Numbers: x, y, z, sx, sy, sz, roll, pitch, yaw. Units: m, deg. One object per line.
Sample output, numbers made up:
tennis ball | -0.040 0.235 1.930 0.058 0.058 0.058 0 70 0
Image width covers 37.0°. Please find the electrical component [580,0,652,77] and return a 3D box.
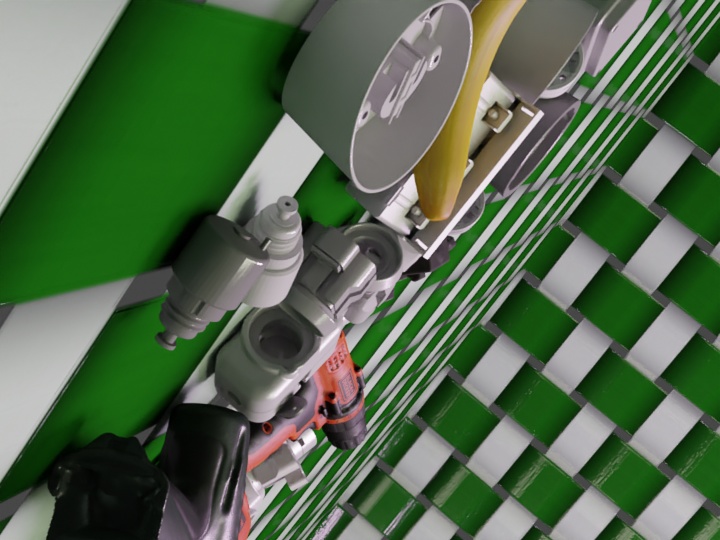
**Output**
electrical component | 0.203 -0.221 0.903 0.078 0.057 0.113 -49 170 -6

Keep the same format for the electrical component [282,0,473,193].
electrical component | 0.011 -0.094 0.518 0.099 0.064 0.099 -47 170 -11

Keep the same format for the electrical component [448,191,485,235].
electrical component | 0.085 -0.060 0.984 0.055 0.055 0.047 -50 174 -3

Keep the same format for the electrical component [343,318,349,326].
electrical component | -0.032 0.037 0.864 0.065 0.044 0.044 -40 166 -26

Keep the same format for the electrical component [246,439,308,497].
electrical component | -0.093 0.182 1.033 0.057 0.078 0.058 -28 168 -5

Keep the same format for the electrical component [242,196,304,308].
electrical component | -0.051 -0.012 0.607 0.040 0.040 0.078 -42 166 -41

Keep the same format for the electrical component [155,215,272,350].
electrical component | -0.080 0.008 0.555 0.078 0.040 0.040 -53 169 14

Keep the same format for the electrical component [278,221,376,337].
electrical component | -0.027 0.008 0.735 0.057 0.058 0.078 -51 170 -11

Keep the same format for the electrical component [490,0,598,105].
electrical component | 0.125 -0.158 0.774 0.099 0.064 0.099 -48 170 -12

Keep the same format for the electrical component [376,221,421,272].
electrical component | 0.045 -0.036 0.868 0.077 0.043 0.079 -54 -162 10

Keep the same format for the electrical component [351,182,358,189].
electrical component | 0.014 -0.079 0.648 0.040 0.040 0.078 -40 166 -44

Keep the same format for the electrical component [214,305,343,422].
electrical component | -0.059 0.057 0.779 0.095 0.054 0.059 -46 169 -25

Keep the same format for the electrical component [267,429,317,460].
electrical component | -0.080 0.174 1.103 0.047 0.055 0.055 -41 167 -26

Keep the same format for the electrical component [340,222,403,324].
electrical component | 0.000 0.000 0.823 0.078 0.058 0.057 -44 170 -34

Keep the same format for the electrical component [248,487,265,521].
electrical component | -0.141 0.239 1.056 0.095 0.059 0.053 -43 167 -37

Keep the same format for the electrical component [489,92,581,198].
electrical component | 0.139 -0.125 0.961 0.108 0.060 0.108 -48 169 -12

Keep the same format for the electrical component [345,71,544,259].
electrical component | 0.052 -0.080 0.719 0.121 0.079 0.063 -52 141 7

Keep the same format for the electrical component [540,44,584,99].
electrical component | 0.156 -0.171 0.893 0.055 0.055 0.047 -51 173 2
